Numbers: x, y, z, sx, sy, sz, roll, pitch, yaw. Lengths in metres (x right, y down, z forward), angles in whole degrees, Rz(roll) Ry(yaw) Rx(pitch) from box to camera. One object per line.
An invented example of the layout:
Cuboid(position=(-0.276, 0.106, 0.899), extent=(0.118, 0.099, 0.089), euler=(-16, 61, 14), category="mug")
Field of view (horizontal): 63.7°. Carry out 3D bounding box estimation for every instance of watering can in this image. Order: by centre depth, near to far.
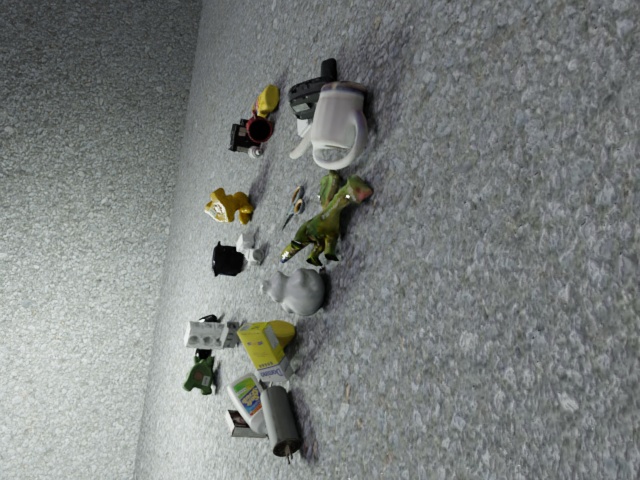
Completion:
Cuboid(position=(0.019, -0.298, 1.340), extent=(0.349, 0.104, 0.224), euler=(17, 96, 57), category="watering can")

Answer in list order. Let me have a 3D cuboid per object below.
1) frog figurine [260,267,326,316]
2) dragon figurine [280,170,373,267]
Cuboid(position=(-0.069, 0.129, 1.320), extent=(0.134, 0.159, 0.125), euler=(-58, 35, 39), category="frog figurine")
Cuboid(position=(0.004, -0.068, 1.350), extent=(0.407, 0.121, 0.246), euler=(-16, 50, 60), category="dragon figurine")
